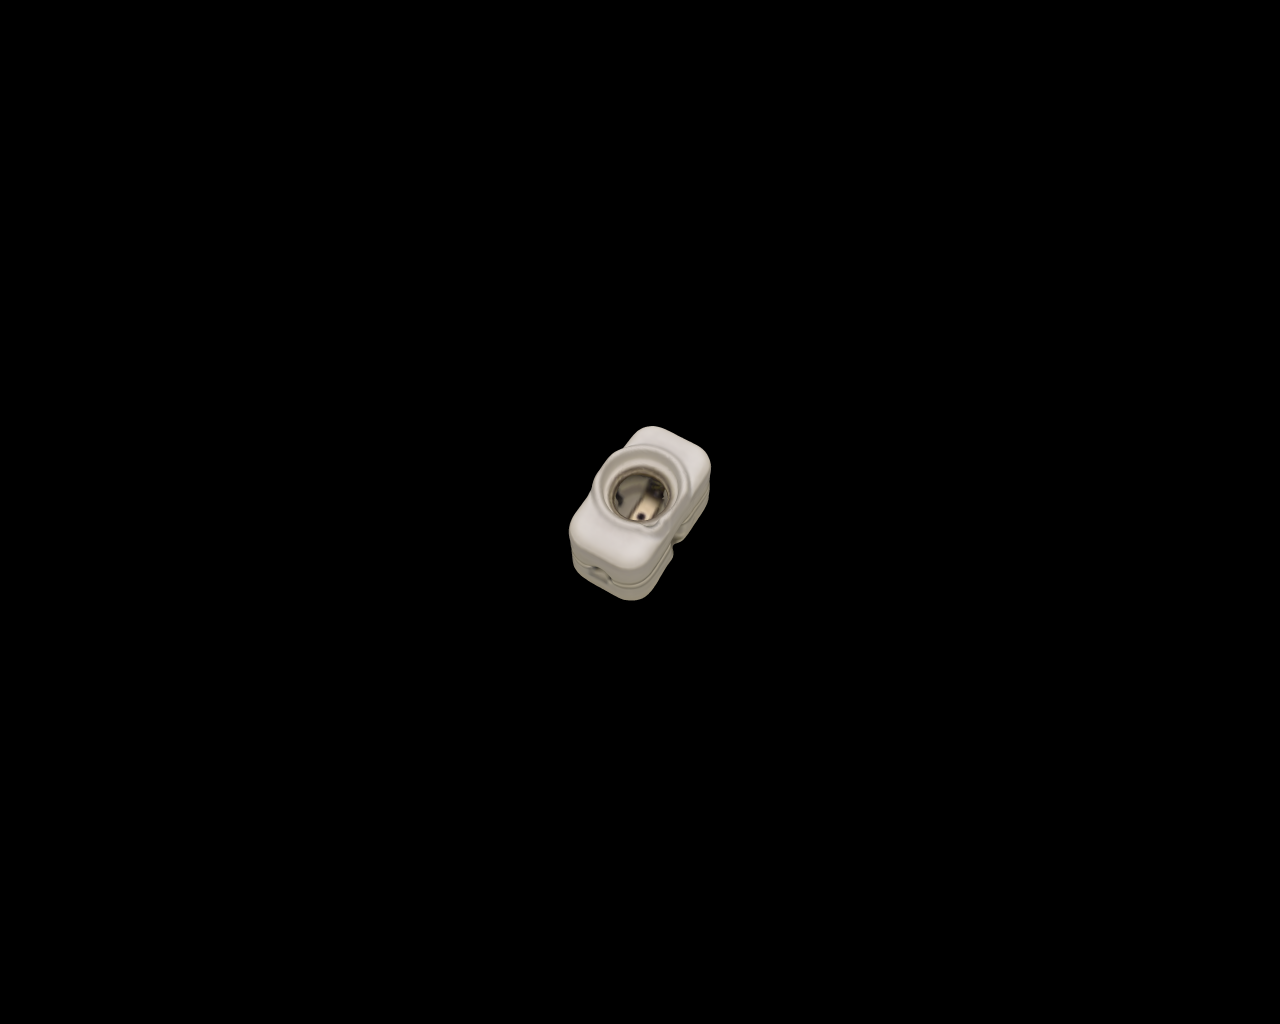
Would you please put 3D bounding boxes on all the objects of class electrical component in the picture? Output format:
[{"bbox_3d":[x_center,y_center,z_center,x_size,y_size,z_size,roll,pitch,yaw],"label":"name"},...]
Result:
[{"bbox_3d":[0.001,-0.003,0.650,0.054,0.095,0.059,29,-24,14],"label":"electrical component"}]
